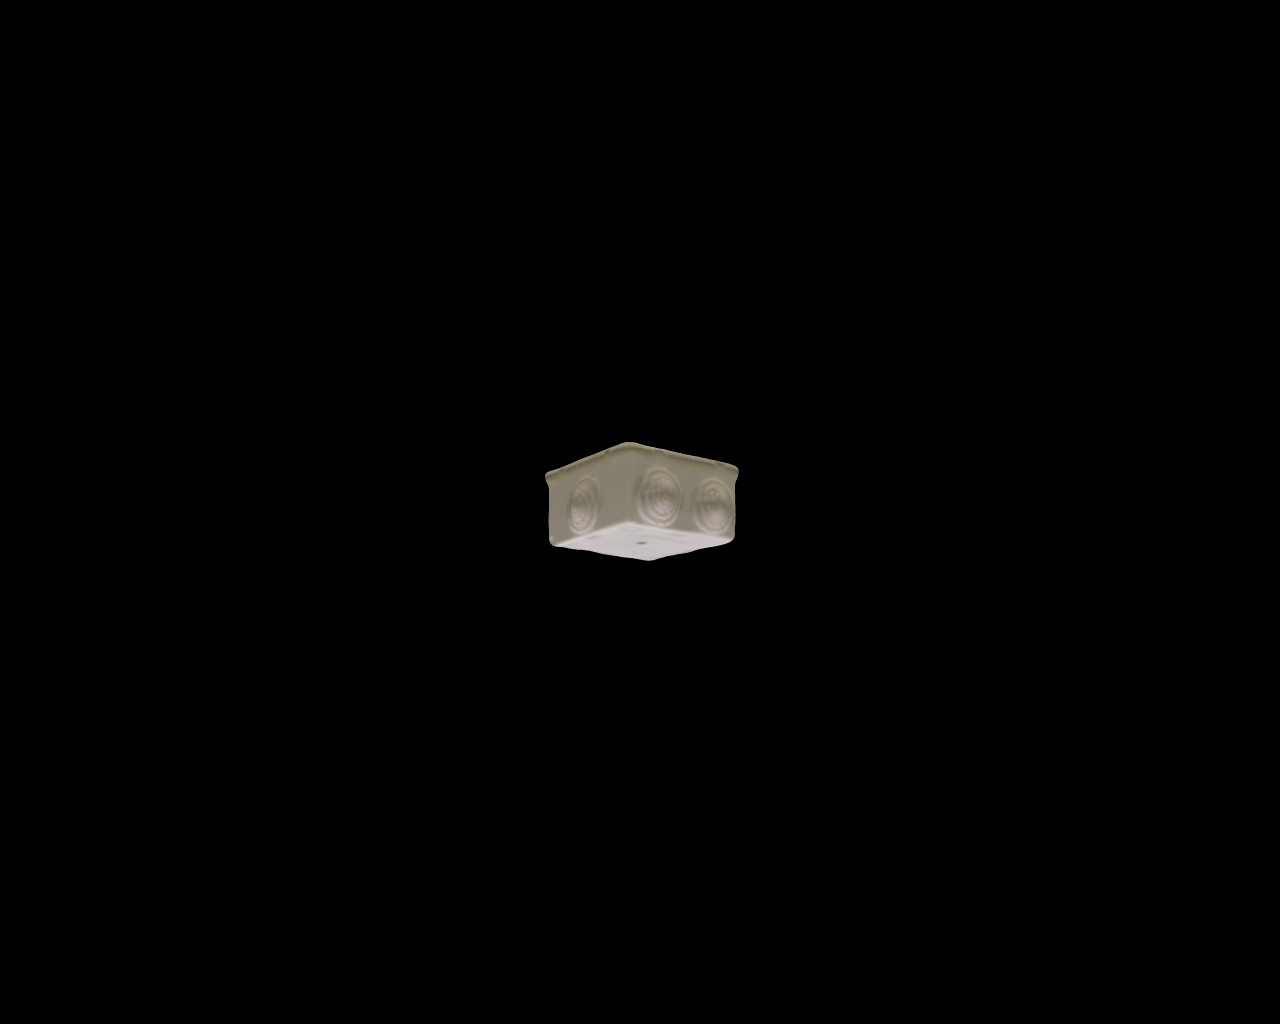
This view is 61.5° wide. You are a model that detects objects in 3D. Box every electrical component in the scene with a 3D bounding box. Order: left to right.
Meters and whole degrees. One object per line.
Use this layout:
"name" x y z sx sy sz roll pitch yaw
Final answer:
"electrical component" 0.001 -0.003 0.650 0.100 0.048 0.099 11 -17 -37
